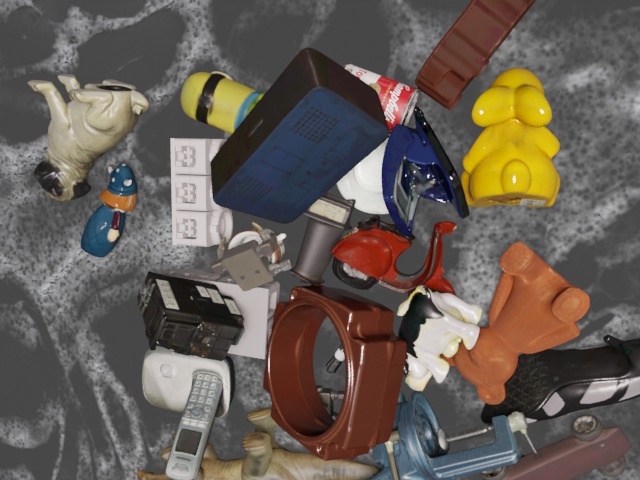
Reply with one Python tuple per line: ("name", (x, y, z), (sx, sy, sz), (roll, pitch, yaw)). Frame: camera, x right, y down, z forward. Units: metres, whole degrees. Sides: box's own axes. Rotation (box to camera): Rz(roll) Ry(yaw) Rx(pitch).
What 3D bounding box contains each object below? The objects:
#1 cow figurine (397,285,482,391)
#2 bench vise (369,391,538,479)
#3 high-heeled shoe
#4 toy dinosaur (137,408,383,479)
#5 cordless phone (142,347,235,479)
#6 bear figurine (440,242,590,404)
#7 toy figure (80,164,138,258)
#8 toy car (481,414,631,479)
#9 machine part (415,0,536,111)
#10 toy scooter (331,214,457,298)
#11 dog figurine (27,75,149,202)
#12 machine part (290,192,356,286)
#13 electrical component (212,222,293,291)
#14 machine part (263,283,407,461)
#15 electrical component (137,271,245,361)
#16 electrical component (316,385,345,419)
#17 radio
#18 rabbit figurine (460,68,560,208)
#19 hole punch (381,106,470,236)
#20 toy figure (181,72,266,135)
("cow figurine", (0.132, 0.132, 0.701), (0.098, 0.068, 0.167), (28, 131, 4))
("bench vise", (0.156, 0.288, 0.698), (0.241, 0.224, 0.128), (-24, 127, 19))
("high-heeled shoe", (0.347, 0.200, 0.719), (0.145, 0.086, 0.248), (28, 127, -23))
("toy dinosaur", (-0.082, 0.367, 0.826), (0.472, 0.105, 0.198), (-12, 104, 19))
("cordless phone", (-0.210, 0.254, 0.796), (0.147, 0.088, 0.184), (6, 57, 13))
("bear figurine", (0.239, 0.115, 0.692), (0.196, 0.131, 0.120), (-46, 59, 12))
("toy figure", (-0.329, -0.048, 0.848), (0.064, 0.058, 0.154), (29, 99, 2))
("toy car", (0.316, 0.304, 0.733), (0.202, 0.053, 0.089), (-35, 104, 16))
("machine part", (0.184, -0.233, 0.632), (0.056, 0.179, 0.179), (39, 105, 3))
("toy scooter", (0.113, 0.019, 0.734), (0.184, 0.075, 0.135), (24, 104, 6))
("dog figurine", (-0.349, -0.145, 0.829), (0.173, 0.121, 0.190), (13, 115, 16))
("machine part", (-0.002, -0.002, 0.780), (0.084, 0.039, 0.138), (17, 100, 4))
("electrical component", (-0.098, 0.025, 0.750), (0.102, 0.045, 0.078), (-27, 121, 19))
("machine part", (0.010, 0.170, 0.720), (0.202, 0.087, 0.200), (16, 98, 51))
("electrical component", (-0.170, 0.104, 0.724), (0.134, 0.115, 0.058), (18, 109, -33))
("electrical component", (-0.001, 0.255, 0.825), (0.094, 0.021, 0.063), (-2, 97, 16))
("radio", (-0.030, -0.117, 0.683), (0.229, 0.131, 0.073), (-39, 47, 38))
("rabbit figurine", (0.229, -0.132, 0.657), (0.122, 0.162, 0.173), (5, 82, 26))
("hole punch", (0.120, -0.077, 0.669), (0.092, 0.142, 0.116), (-24, 58, 14))
("toy figure", (-0.109, -0.180, 0.754), (0.180, 0.089, 0.082), (29, 98, 11))
